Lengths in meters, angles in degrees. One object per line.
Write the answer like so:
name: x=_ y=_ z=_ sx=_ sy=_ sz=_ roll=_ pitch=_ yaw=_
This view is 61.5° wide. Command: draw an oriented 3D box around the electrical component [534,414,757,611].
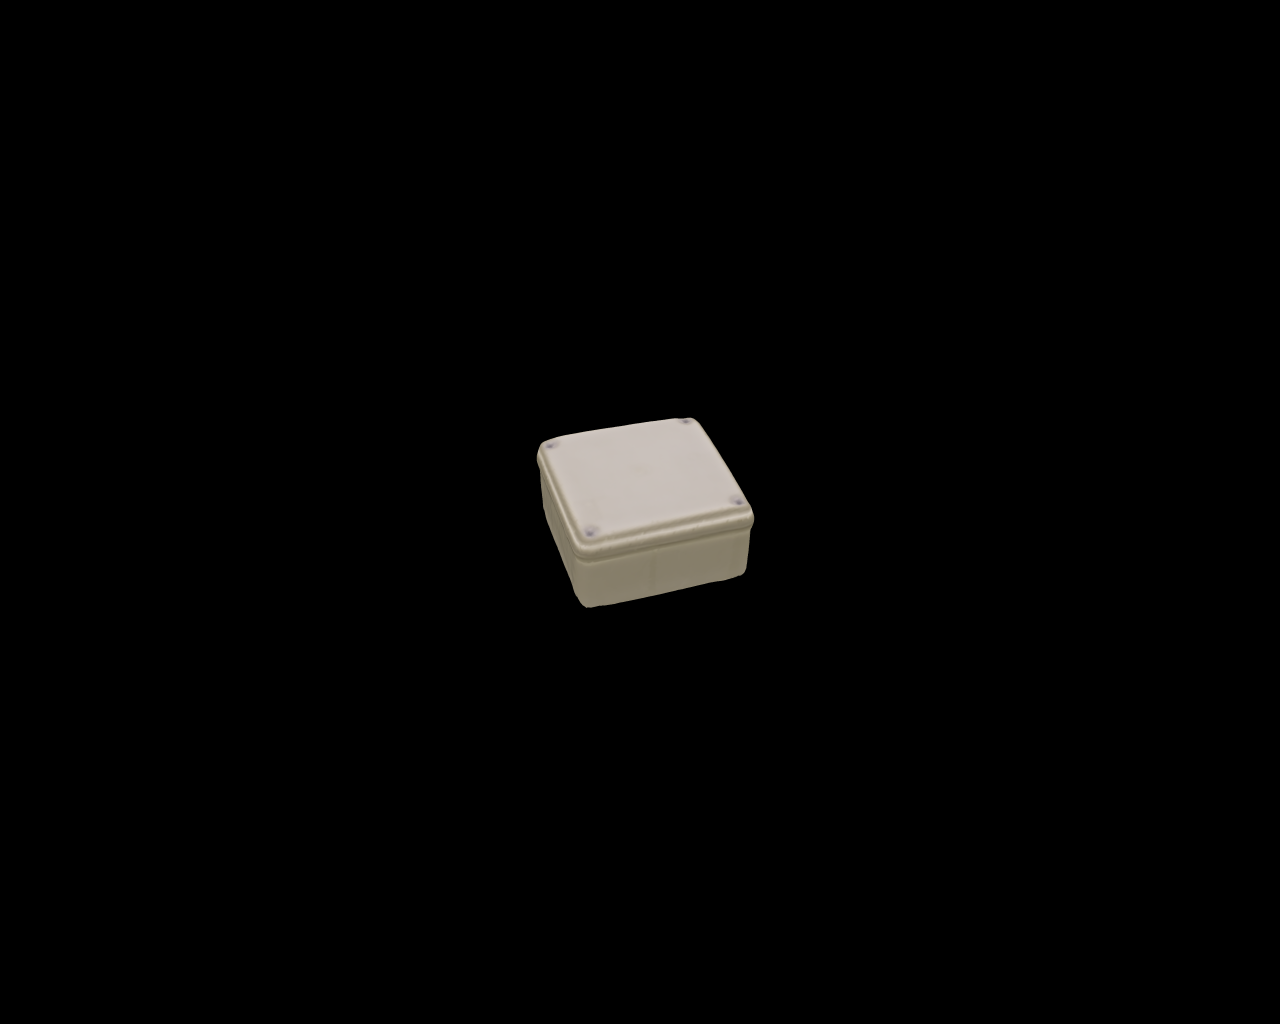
electrical component: x=0.001 y=-0.003 z=0.650 sx=0.109 sy=0.056 sz=0.109 roll=-11 pitch=39 yaw=-13
